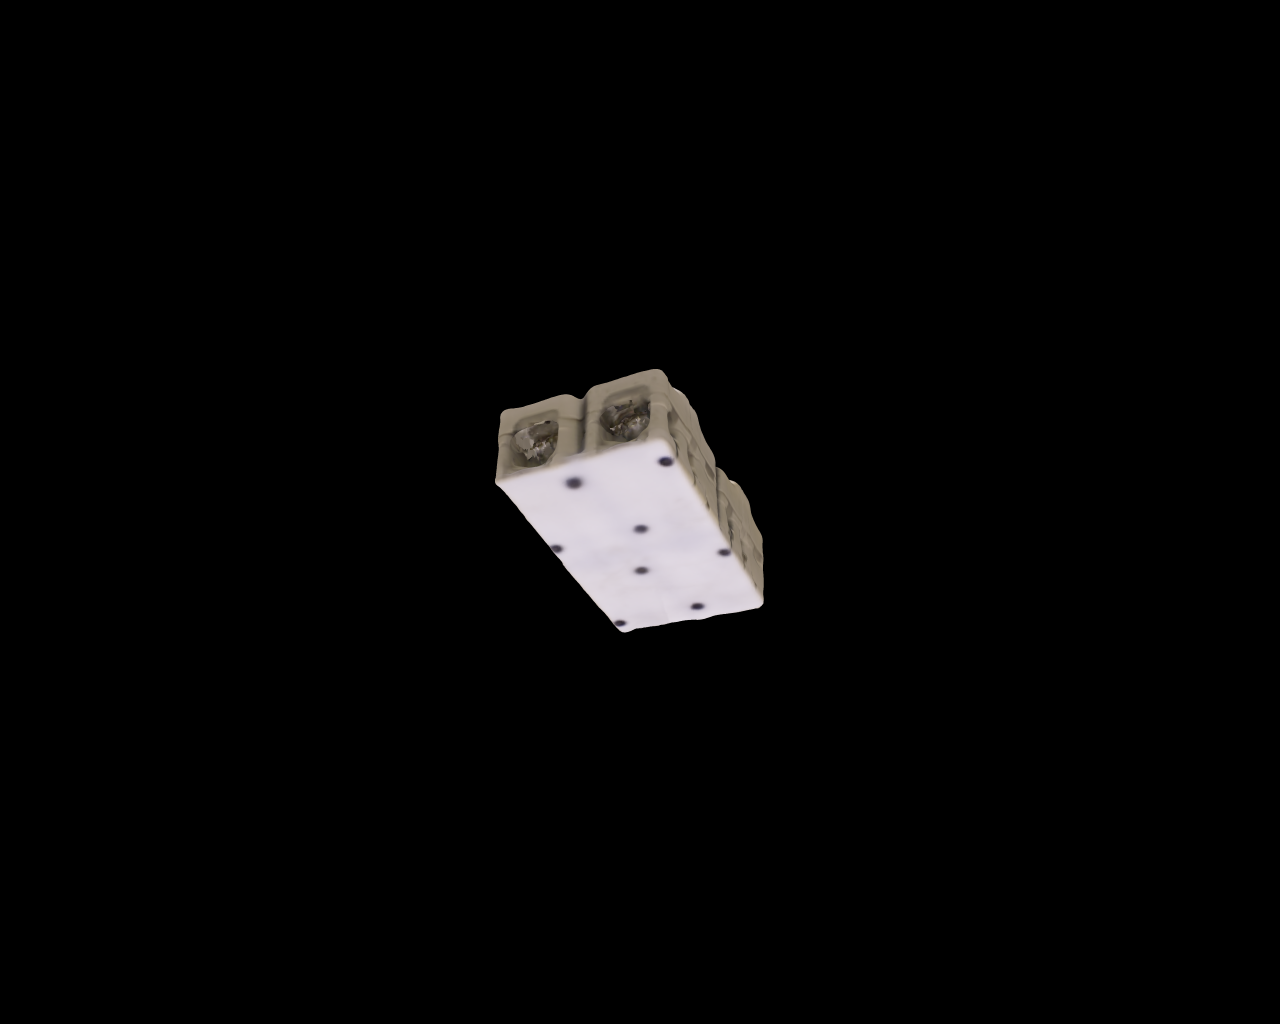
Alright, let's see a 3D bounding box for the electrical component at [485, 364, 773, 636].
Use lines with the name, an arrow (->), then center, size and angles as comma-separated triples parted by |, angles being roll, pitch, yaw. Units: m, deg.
electrical component -> 0.001, -0.003, 0.650 | 0.105, 0.060, 0.186 | -13, -38, 18
